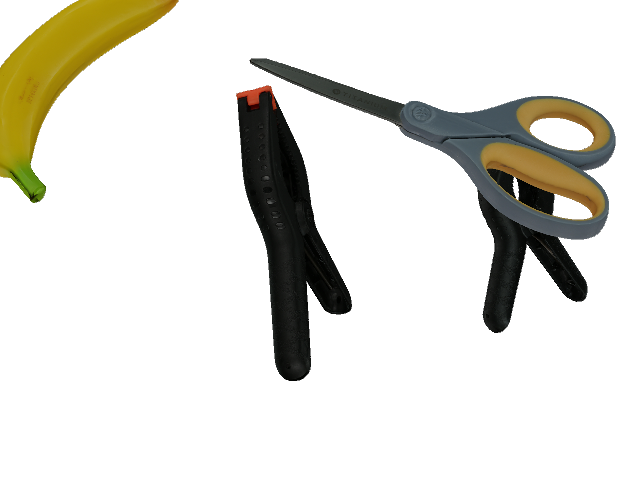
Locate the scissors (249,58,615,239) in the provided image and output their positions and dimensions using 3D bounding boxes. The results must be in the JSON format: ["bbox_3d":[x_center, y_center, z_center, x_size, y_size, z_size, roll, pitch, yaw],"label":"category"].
[{"bbox_3d":[0.069,-0.070,0.565,0.202,0.016,0.096,34,56,18],"label":"scissors"}]

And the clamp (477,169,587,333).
[{"bbox_3d":[0.167,-0.007,0.912,0.120,0.171,0.039,-27,11,-40],"label":"clamp"}]

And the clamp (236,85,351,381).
[{"bbox_3d":[-0.021,-0.013,0.816,0.036,0.210,0.164,-12,4,15],"label":"clamp"}]

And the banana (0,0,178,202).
[{"bbox_3d":[-0.156,-0.102,0.653,0.069,0.197,0.037,24,-34,0],"label":"banana"}]
